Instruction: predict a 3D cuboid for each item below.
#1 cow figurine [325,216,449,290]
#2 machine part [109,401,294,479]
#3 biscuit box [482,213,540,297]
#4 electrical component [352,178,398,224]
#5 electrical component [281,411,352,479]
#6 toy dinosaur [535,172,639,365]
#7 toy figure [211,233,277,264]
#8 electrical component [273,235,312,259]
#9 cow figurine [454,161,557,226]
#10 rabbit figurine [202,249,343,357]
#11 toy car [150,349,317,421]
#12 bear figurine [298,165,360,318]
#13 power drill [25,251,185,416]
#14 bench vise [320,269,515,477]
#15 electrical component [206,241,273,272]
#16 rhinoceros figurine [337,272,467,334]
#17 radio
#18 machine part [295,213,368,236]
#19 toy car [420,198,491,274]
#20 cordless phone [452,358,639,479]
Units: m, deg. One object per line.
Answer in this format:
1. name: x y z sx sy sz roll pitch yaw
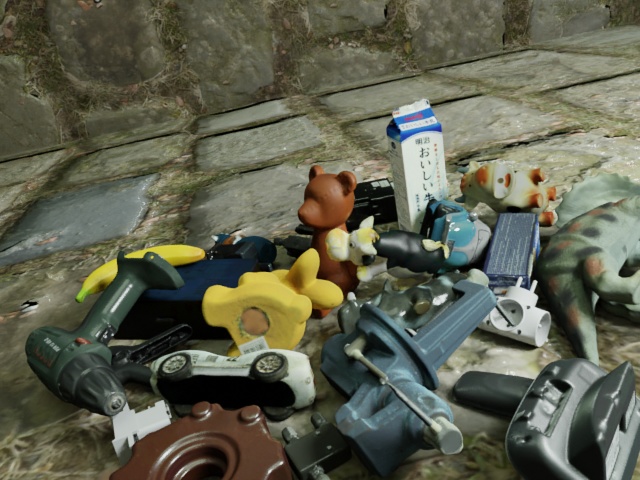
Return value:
1. cow figurine: 0.094 0.016 0.739 0.167 0.068 0.098 17 -32 -31
2. machine part: -0.113 0.232 0.510 0.179 0.056 0.179 -9 26 5
3. biscuit box: 0.284 0.025 0.787 0.063 0.059 0.203 0 27 26
4. electrical component: 0.111 -0.077 1.084 0.134 0.058 0.115 -9 26 3
5. electrical component: 0.000 0.213 0.543 0.063 0.021 0.094 -20 26 -21
6. toy dinosaur: 0.361 0.024 0.705 0.405 0.131 0.192 -33 20 -31
7. toy figure: -0.145 0.016 0.986 0.155 0.064 0.058 8 68 44
8. electrical component: -0.021 0.013 0.933 0.102 0.078 0.045 5 62 41
9. cow figurine: 0.306 -0.079 0.888 0.127 0.085 0.194 -2 -14 36
10. rabbit figurine: -0.060 0.077 0.719 0.162 0.122 0.173 -33 4 9
11. toy car: -0.104 0.166 0.626 0.202 0.073 0.056 -3 29 15
12. bear figurine: 0.001 -0.004 0.805 0.132 0.195 0.120 -28 33 -31
13. power drill: -0.266 0.113 0.694 0.232 0.085 0.207 1 53 39
14. bench vise: 0.106 0.117 0.566 0.240 0.128 0.224 -39 12 -14
15. electrical component: -0.126 0.042 0.902 0.119 0.074 0.048 -4 26 24
16. rhinoceros figurine: 0.117 0.087 0.706 0.190 0.073 0.112 -15 26 -10
17. radio: -0.206 0.089 0.840 0.230 0.073 0.131 -2 25 16
18. machine part: 0.026 -0.024 0.984 0.139 0.039 0.084 -10 7 -42
19. toy car: 0.213 -0.003 0.848 0.103 0.109 0.162 15 15 2
20. cordless phone: 0.196 0.171 0.513 0.184 0.088 0.146 -3 24 44
